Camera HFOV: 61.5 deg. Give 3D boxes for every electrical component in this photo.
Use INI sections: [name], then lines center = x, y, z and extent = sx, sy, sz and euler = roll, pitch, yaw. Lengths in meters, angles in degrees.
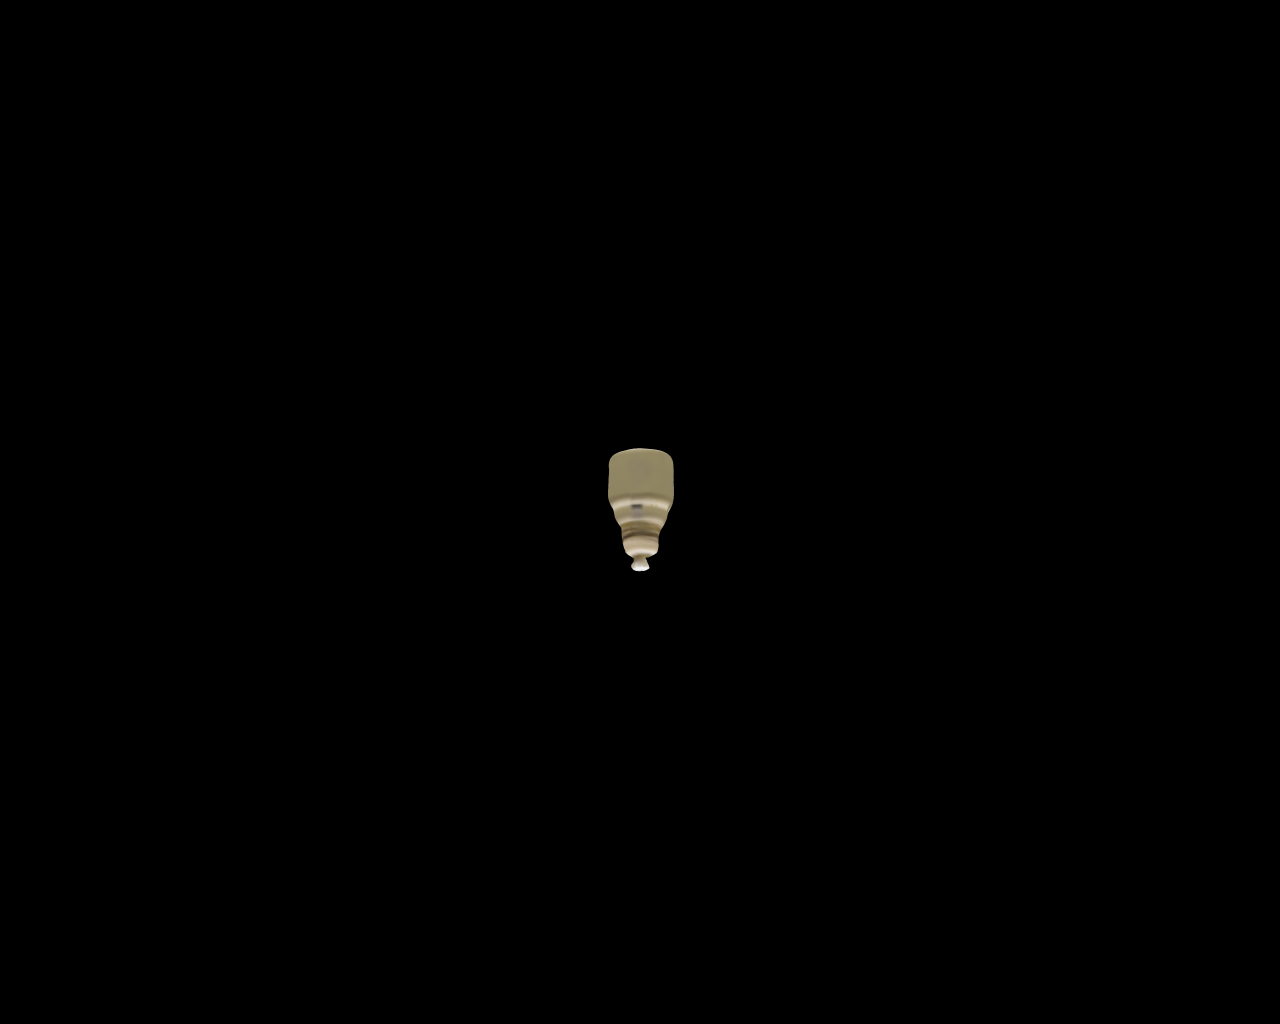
[electrical component]
center = 0.001, -0.003, 0.650
extent = 0.040, 0.078, 0.040
euler = 0, -15, 0
